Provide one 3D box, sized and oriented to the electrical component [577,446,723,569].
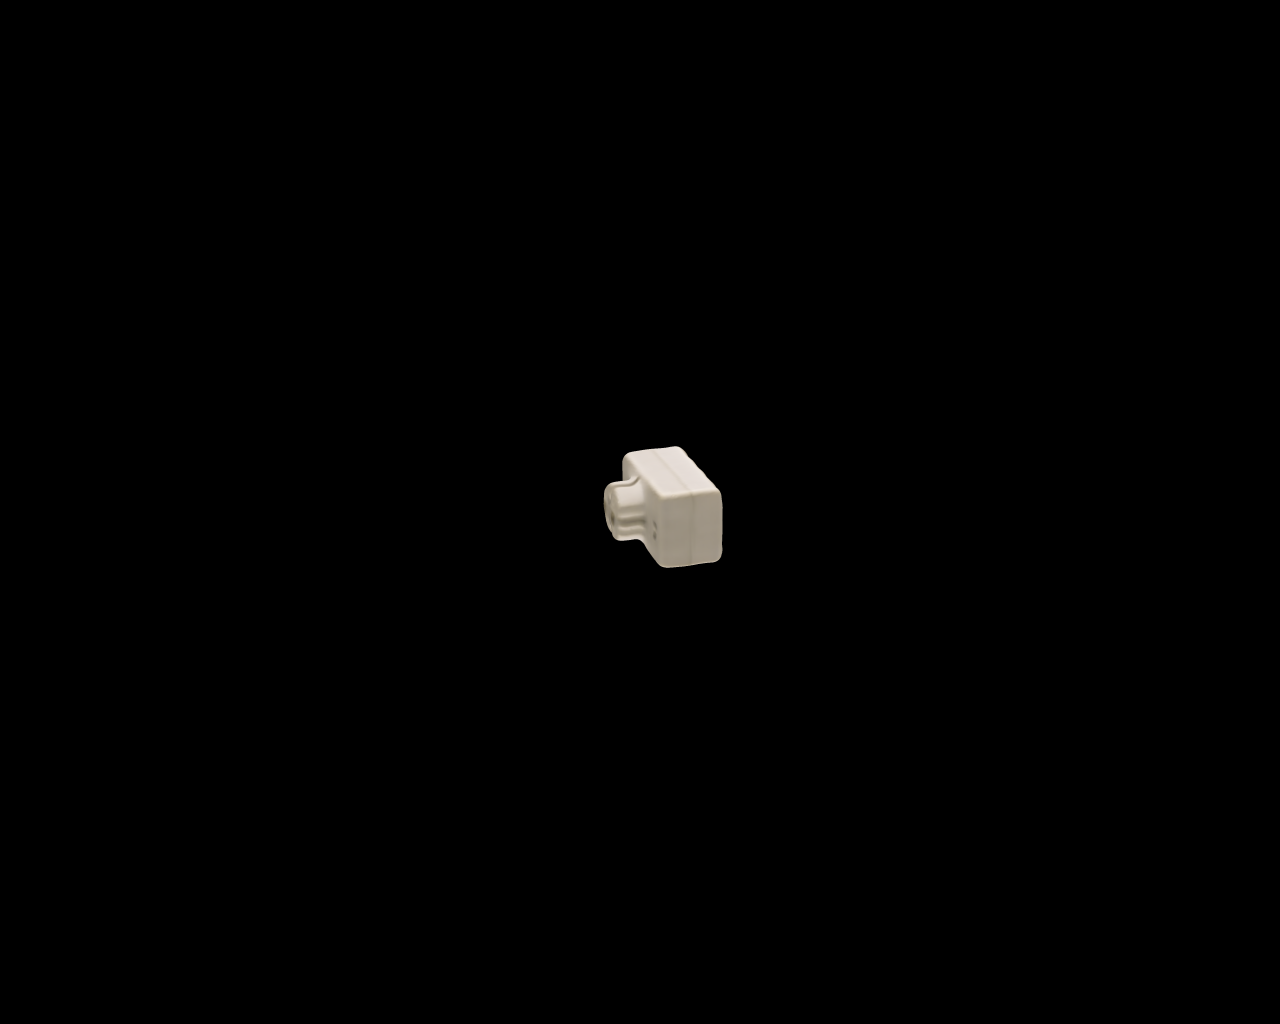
[{"bbox_3d":[0.001,-0.003,0.650,0.076,0.047,0.083,-6,23,-14],"label":"electrical component"}]
